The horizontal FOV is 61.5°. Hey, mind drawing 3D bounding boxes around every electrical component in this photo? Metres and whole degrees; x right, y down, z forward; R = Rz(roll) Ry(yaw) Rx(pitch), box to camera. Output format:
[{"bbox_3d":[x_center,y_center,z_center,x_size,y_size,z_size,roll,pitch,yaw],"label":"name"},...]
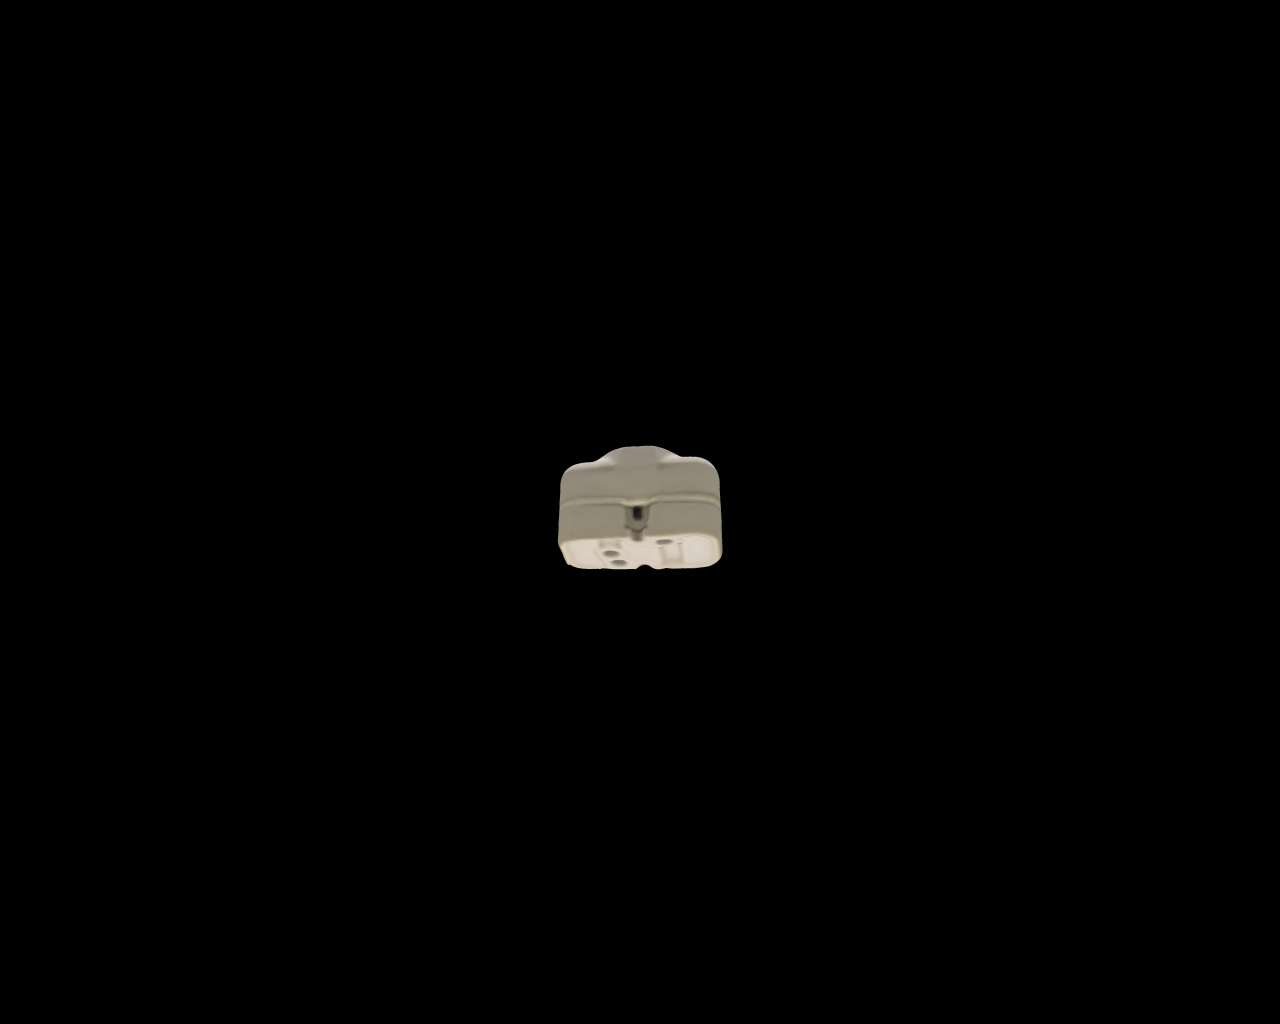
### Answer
[{"bbox_3d":[0.001,-0.003,0.650,0.095,0.059,0.053,-2,-24,5],"label":"electrical component"}]
